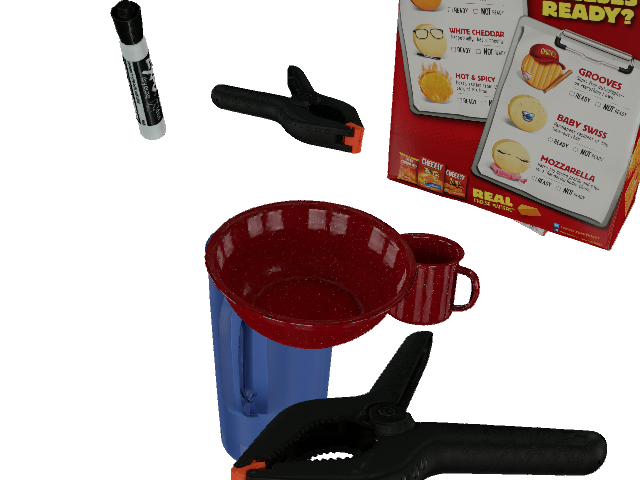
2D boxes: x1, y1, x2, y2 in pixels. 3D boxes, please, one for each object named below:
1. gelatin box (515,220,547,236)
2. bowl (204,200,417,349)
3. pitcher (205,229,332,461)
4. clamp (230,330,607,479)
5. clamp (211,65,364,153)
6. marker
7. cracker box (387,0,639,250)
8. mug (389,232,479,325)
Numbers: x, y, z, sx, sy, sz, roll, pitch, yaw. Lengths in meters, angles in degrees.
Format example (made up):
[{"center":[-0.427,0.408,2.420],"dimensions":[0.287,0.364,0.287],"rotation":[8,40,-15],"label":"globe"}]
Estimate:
[{"center":[0.185,-0.055,0.961],"dimensions":[0.089,0.073,0.030],"rotation":[32,-25,27],"label":"gelatin box"},{"center":[-0.008,0.034,0.826],"dimensions":[0.162,0.055,0.162],"rotation":[3,35,-2],"label":"bowl"},{"center":[-0.052,0.112,1.071],"dimensions":[0.149,0.243,0.145],"rotation":[-11,29,-24],"label":"pitcher"},{"center":[0.036,0.109,0.623],"dimensions":[0.209,0.036,0.165],"rotation":[-10,24,-27],"label":"clamp"},{"center":[-0.029,-0.133,1.092],"dimensions":[0.120,0.039,0.172],"rotation":[-21,38,-28],"label":"clamp"},{"center":[-0.121,-0.113,0.715],"dimensions":[0.020,0.020,0.121],"rotation":[0,-35,2],"label":"marker"},{"center":[0.134,-0.114,0.675],"dimensions":[0.164,0.214,0.072],"rotation":[20,44,20],"label":"cracker box"},{"center":[0.128,0.049,1.239],"dimensions":[0.117,0.081,0.093],"rotation":[13,25,21],"label":"mug"}]
